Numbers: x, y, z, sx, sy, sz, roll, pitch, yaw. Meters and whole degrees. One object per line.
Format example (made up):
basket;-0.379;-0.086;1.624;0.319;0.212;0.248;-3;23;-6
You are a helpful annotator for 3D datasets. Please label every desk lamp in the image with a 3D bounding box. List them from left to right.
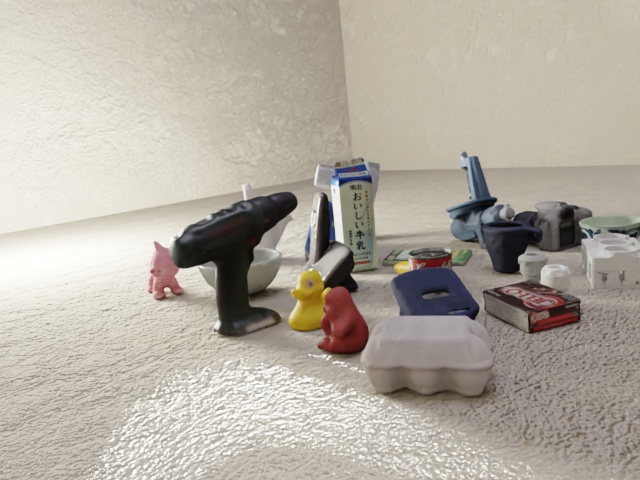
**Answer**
desk lamp;0.067;-0.102;1.538;0.203;0.214;0.118;-6;11;-1

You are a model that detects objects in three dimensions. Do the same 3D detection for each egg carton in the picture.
egg carton;0.126;0.134;0.671;0.150;0.069;0.107;-3;11;15

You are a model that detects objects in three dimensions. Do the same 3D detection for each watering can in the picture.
watering can;-0.156;-0.041;1.393;0.173;0.194;0.100;-12;12;-27

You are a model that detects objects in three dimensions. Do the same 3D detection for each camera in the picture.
camera;0.513;-0.041;1.287;0.143;0.101;0.136;-12;13;-29

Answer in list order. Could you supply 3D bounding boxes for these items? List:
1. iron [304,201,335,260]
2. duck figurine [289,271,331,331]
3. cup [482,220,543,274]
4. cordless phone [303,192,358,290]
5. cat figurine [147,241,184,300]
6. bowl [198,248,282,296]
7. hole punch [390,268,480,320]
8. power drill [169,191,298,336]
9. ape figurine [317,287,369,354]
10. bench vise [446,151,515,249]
iron;0.015;-0.028;1.376;0.118;0.141;0.258;-5;11;2
duck figurine;-0.010;0.090;0.923;0.077;0.086;0.105;3;14;37
cup;0.368;0.016;1.087;0.092;0.095;0.117;-15;15;-41
cordless phone;0.010;0.004;1.095;0.094;0.185;0.147;-9;12;-17
cat figurine;-0.323;0.055;1.182;0.067;0.118;0.127;-12;12;-27
bowl;-0.153;0.069;1.134;0.167;0.075;0.167;-6;11;1
hole punch;0.164;0.092;0.808;0.109;0.091;0.101;-9;11;-14
power drill;-0.124;0.038;0.926;0.230;0.208;0.075;-14;14;-37
ape figurine;0.028;0.109;0.790;0.076;0.092;0.078;-4;11;8
bench vise;0.382;-0.097;1.332;0.122;0.220;0.206;-14;14;-37
